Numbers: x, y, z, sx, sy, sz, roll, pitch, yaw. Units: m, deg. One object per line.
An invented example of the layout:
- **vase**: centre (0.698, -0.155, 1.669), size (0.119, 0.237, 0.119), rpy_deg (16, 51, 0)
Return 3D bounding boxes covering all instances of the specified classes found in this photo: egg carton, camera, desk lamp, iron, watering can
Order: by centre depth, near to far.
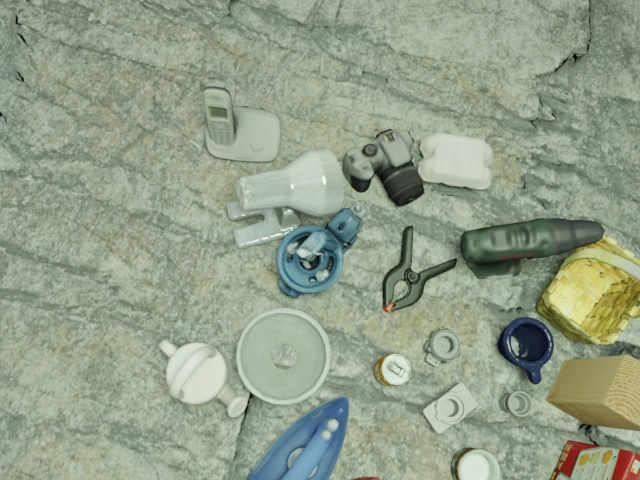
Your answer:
- **watering can**: centre (-0.196, 0.224, 0.951), size (0.173, 0.194, 0.101), rpy_deg (16, 75, 1)
- **iron**: centre (-0.025, 0.365, 0.952), size (0.118, 0.141, 0.258), rpy_deg (36, 76, 6)
- **desk lamp**: centre (-0.068, -0.071, 1.024), size (0.203, 0.213, 0.118), rpy_deg (-15, 77, -7)
- **camera**: centre (0.134, -0.134, 1.111), size (0.143, 0.101, 0.137), rpy_deg (-25, 78, -9)
- **egg carton**: centre (0.270, -0.156, 1.142), size (0.150, 0.069, 0.107), rpy_deg (8, 75, -2)

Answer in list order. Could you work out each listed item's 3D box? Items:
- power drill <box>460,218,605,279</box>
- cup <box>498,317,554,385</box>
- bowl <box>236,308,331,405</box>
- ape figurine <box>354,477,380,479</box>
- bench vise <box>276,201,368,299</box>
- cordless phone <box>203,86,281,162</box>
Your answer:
- **power drill**: centre (0.356, 0.013, 1.032), size (0.229, 0.208, 0.075), rpy_deg (-5, 76, -5)
- **cup**: centre (0.367, 0.204, 1.043), size (0.092, 0.095, 0.118), rpy_deg (-9, 76, -6)
- **bowl**: centre (-0.064, 0.209, 1.024), size (0.167, 0.075, 0.167), rpy_deg (1, 76, -3)
- **ape figurine**: centre (0.080, 0.439, 0.966), size (0.076, 0.092, 0.078), rpy_deg (36, 76, 6)
- **bench vise**: centre (-0.002, -0.002, 1.007), size (0.121, 0.220, 0.207), rpy_deg (25, 76, 3)
- **cordless phone**: centre (-0.147, -0.221, 1.072), size (0.147, 0.185, 0.094), rpy_deg (3, 75, -3)
